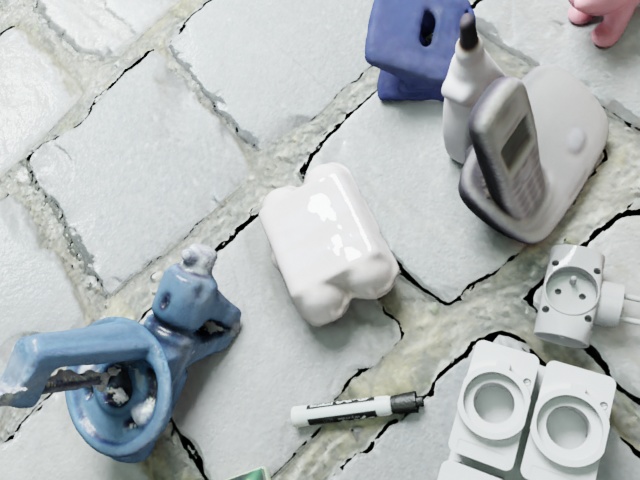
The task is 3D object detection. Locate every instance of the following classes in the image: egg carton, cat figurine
[{"bbox_3d":[0.005,0.002,0.550,0.107,0.069,0.150,-29,64,7],"label":"egg carton"},{"bbox_3d":[0.274,-0.243,0.521,0.128,0.118,0.067,-32,64,6],"label":"cat figurine"}]

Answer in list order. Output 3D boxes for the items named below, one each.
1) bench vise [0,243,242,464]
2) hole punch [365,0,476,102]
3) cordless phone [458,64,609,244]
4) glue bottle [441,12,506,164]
[{"bbox_3d":[-0.175,0.088,0.495,0.121,0.220,0.207,7,73,21],"label":"bench vise"},{"bbox_3d":[0.104,-0.205,0.580,0.100,0.091,0.109,6,73,21],"label":"hole punch"},{"bbox_3d":[0.173,-0.091,0.462,0.094,0.185,0.148,28,82,25],"label":"cordless phone"},{"bbox_3d":[0.133,-0.134,0.498,0.037,0.173,0.078,31,83,26],"label":"glue bottle"}]
